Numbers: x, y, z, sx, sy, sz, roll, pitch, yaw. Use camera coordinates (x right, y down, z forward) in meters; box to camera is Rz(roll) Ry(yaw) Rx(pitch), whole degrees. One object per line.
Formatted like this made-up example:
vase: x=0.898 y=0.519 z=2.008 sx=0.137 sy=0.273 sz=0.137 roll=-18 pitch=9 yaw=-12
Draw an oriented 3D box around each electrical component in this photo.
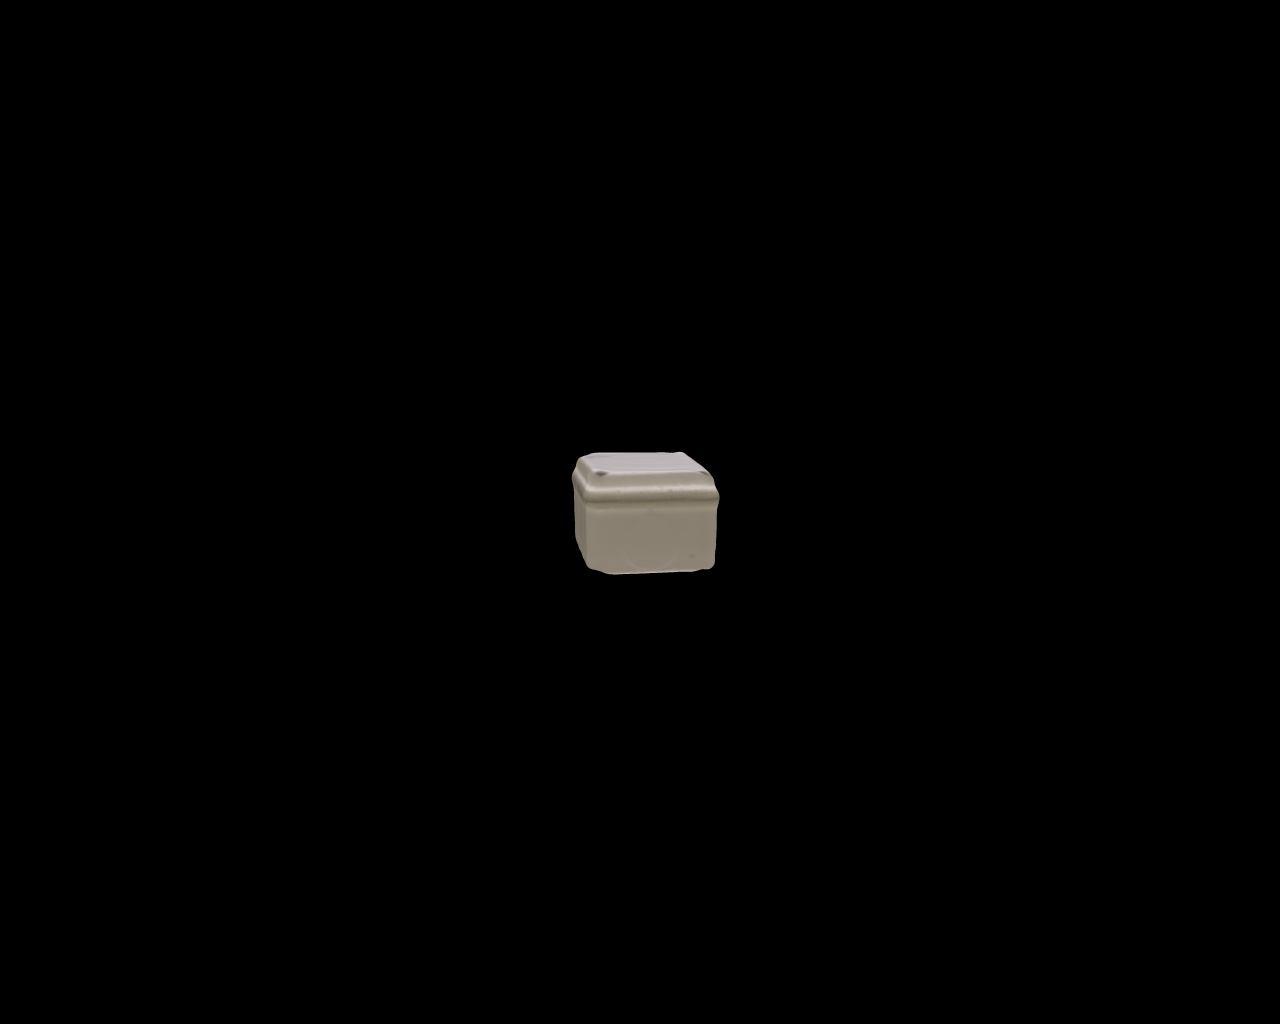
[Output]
electrical component: x=0.001 y=-0.003 z=0.650 sx=0.078 sy=0.057 sz=0.113 roll=-1 pitch=9 yaw=-7
